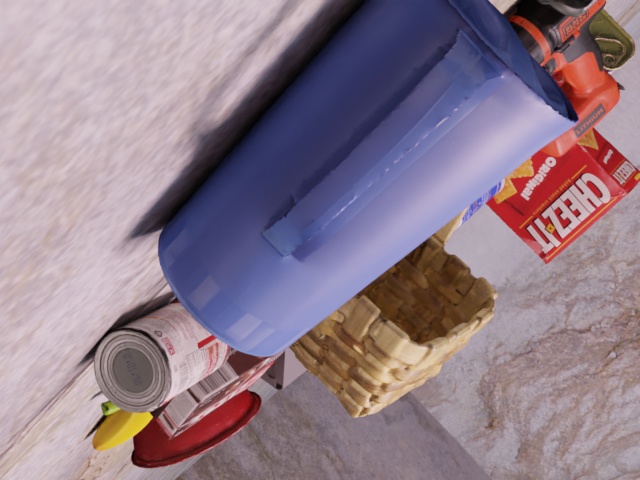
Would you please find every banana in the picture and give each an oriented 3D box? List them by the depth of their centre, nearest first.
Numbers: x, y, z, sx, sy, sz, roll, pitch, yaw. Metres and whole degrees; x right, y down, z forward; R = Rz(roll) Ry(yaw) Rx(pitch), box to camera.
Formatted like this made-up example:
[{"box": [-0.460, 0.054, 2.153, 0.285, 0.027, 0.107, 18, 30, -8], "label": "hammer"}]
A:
[{"box": [-0.193, 0.168, 1.062, 0.069, 0.037, 0.198, -20, 163, -21], "label": "banana"}]

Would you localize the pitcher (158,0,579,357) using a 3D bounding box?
[{"box": [0.016, -0.039, 0.616, 0.243, 0.145, 0.149, -43, 140, 20], "label": "pitcher"}]

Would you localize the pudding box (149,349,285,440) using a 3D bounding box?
[{"box": [-0.094, 0.129, 0.986, 0.113, 0.039, 0.090, -27, 164, -39], "label": "pudding box"}]

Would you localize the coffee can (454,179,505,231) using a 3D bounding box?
[{"box": [0.146, -0.059, 1.327, 0.140, 0.103, 0.103, -41, 173, -21], "label": "coffee can"}]

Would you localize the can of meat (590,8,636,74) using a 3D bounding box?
[{"box": [0.293, -0.219, 1.211, 0.057, 0.102, 0.084, -40, 174, -23], "label": "can of meat"}]

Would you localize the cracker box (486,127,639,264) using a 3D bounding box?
[{"box": [0.278, -0.098, 1.380, 0.072, 0.214, 0.164, -37, 170, -46], "label": "cracker box"}]

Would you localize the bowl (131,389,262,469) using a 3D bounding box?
[{"box": [-0.150, 0.191, 1.204, 0.162, 0.055, 0.162, -23, -168, 5], "label": "bowl"}]

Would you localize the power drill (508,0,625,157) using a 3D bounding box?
[{"box": [0.227, -0.164, 1.053, 0.184, 0.057, 0.187, -42, 146, -5], "label": "power drill"}]

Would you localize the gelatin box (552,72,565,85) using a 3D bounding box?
[{"box": [0.235, -0.188, 1.173, 0.089, 0.073, 0.030, -37, 170, -41], "label": "gelatin box"}]

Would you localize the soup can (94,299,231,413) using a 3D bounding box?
[{"box": [-0.121, 0.088, 0.834, 0.069, 0.068, 0.102, -46, 172, 23], "label": "soup can"}]
